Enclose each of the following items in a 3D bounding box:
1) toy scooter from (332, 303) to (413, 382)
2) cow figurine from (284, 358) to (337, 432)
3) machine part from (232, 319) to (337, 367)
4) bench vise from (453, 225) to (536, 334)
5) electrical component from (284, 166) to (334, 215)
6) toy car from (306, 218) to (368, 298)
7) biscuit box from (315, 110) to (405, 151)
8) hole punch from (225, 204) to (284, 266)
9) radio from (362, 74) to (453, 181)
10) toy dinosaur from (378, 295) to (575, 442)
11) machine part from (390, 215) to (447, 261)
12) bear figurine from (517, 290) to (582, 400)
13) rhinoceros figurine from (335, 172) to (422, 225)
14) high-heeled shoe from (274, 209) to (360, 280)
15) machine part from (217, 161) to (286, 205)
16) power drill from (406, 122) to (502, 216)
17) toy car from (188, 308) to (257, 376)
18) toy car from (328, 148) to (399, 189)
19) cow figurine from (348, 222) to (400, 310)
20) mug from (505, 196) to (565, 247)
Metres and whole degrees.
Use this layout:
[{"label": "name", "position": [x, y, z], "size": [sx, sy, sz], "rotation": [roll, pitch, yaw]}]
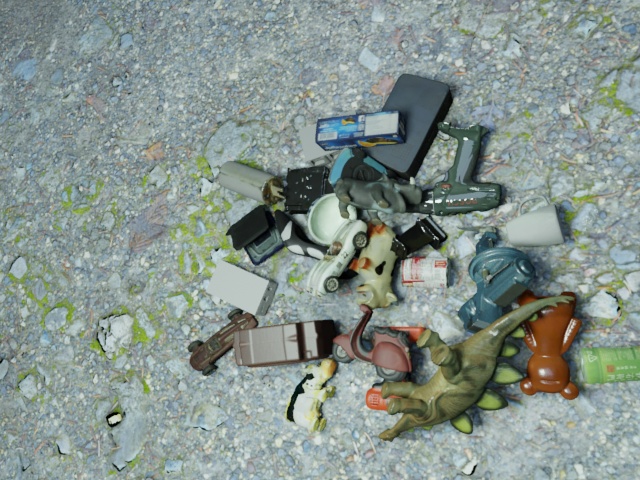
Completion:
[{"label": "toy scooter", "position": [0.116, 0.211, 1.135], "size": [0.184, 0.075, 0.135], "rotation": [14, 93, 26]}, {"label": "cow figurine", "position": [-0.020, 0.343, 1.227], "size": [0.098, 0.068, 0.167], "rotation": [13, 83, 27]}, {"label": "machine part", "position": [-0.075, 0.229, 1.194], "size": [0.201, 0.201, 0.087], "rotation": [-10, 79, 18]}, {"label": "bench vise", "position": [0.350, 0.075, 1.108], "size": [0.129, 0.223, 0.241], "rotation": [12, 46, -5]}, {"label": "electrical component", "position": [-0.018, -0.121, 1.323], "size": [0.134, 0.058, 0.115], "rotation": [-1, 81, 20]}, {"label": "toy car", "position": [0.036, 0.040, 1.186], "size": [0.201, 0.056, 0.074], "rotation": [-56, 25, -12]}, {"label": "biscuit box", "position": [0.091, -0.249, 1.232], "size": [0.203, 0.062, 0.059], "rotation": [-1, 78, 24]}, {"label": "hole punch", "position": [-0.156, -0.012, 1.344], "size": [0.142, 0.092, 0.116], "rotation": [-38, 37, 12]}, {"label": "radio", "position": [0.205, -0.268, 1.266], "size": [0.131, 0.073, 0.229], "rotation": [26, 88, 23]}, {"label": "toy dinosaur", "position": [0.275, 0.251, 1.032], "size": [0.198, 0.105, 0.471], "rotation": [29, 114, -18]}, {"label": "machine part", "position": [0.218, -0.003, 1.193], "size": [0.139, 0.039, 0.084], "rotation": [-25, 74, -29]}, {"label": "bear figurine", "position": [0.457, 0.207, 1.072], "size": [0.120, 0.132, 0.195], "rotation": [-3, 97, 21]}, {"label": "rhinoceros figurine", "position": [0.126, -0.095, 1.171], "size": [0.190, 0.073, 0.112], "rotation": [4, 48, 5]}, {"label": "high-heeled shoe", "position": [-0.003, -0.004, 1.283], "size": [0.145, 0.086, 0.249], "rotation": [-34, 75, 8]}, {"label": "machine part", "position": [-0.176, -0.145, 1.355], "size": [0.244, 0.079, 0.079], "rotation": [21, 87, 36]}, {"label": "power drill", "position": [0.289, -0.156, 1.200], "size": [0.232, 0.086, 0.207], "rotation": [6, 85, 18]}, {"label": "toy car", "position": [-0.244, 0.252, 1.332], "size": [0.202, 0.053, 0.089], "rotation": [-39, 66, 10]}, {"label": "toy car", "position": [0.097, -0.146, 1.259], "size": [0.161, 0.103, 0.109], "rotation": [24, 94, -12]}, {"label": "cow figurine", "position": [0.132, 0.069, 1.208], "size": [0.085, 0.127, 0.195], "rotation": [-15, 48, 61]}, {"label": "mug", "position": [0.446, -0.034, 1.128], "size": [0.107, 0.080, 0.109], "rotation": [-17, 80, 26]}]
